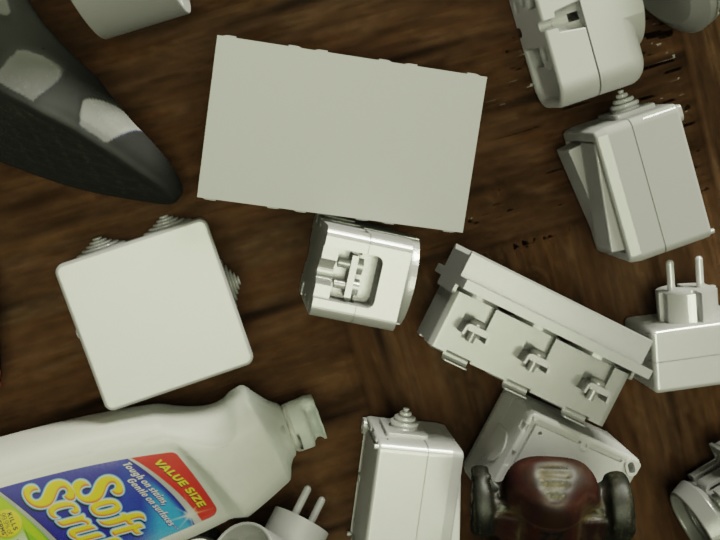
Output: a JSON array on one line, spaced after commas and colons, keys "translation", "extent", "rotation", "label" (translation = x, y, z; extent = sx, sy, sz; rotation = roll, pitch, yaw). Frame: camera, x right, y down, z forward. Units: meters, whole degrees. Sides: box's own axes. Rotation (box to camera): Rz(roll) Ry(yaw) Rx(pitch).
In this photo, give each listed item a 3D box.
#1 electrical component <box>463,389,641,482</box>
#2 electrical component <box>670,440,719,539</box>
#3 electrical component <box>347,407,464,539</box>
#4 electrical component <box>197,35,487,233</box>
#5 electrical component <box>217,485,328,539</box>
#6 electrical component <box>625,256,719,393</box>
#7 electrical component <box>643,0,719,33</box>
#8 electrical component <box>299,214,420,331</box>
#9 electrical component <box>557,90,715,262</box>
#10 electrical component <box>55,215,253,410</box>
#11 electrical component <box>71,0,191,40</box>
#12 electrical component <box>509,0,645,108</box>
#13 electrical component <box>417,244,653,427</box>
[{"translation": [0.121, 0.122, 0.667], "extent": [0.096, 0.061, 0.061], "rotation": [25, 97, -16], "label": "electrical component"}, {"translation": [0.236, 0.150, 0.684], "extent": [0.057, 0.058, 0.078], "rotation": [-29, 101, -5], "label": "electrical component"}, {"translation": [0.031, 0.131, 0.653], "extent": [0.061, 0.061, 0.096], "rotation": [7, 97, -8], "label": "electrical component"}, {"translation": [-0.013, -0.077, 0.618], "extent": [0.150, 0.061, 0.089], "rotation": [7, 97, -8], "label": "electrical component"}, {"translation": [-0.044, 0.169, 0.647], "extent": [0.079, 0.044, 0.077], "rotation": [-62, 142, -19], "label": "electrical component"}, {"translation": [0.203, 0.030, 0.667], "extent": [0.066, 0.047, 0.076], "rotation": [-7, 99, -6], "label": "electrical component"}, {"translation": [0.187, -0.182, 0.619], "extent": [0.051, 0.080, 0.080], "rotation": [-39, 101, -5], "label": "electrical component"}, {"translation": [0.000, 0.000, 0.617], "extent": [0.056, 0.089, 0.050], "rotation": [12, 97, -8], "label": "electrical component"}, {"translation": [0.160, -0.058, 0.642], "extent": [0.061, 0.061, 0.096], "rotation": [-19, 100, -4], "label": "electrical component"}, {"translation": [-0.117, 0.022, 0.626], "extent": [0.100, 0.048, 0.099], "rotation": [-19, 100, -4], "label": "electrical component"}, {"translation": [-0.140, -0.175, 0.568], "extent": [0.060, 0.108, 0.108], "rotation": [-23, 100, 3], "label": "electrical component"}, {"translation": [0.127, -0.149, 0.629], "extent": [0.059, 0.053, 0.095], "rotation": [-19, 100, -4], "label": "electrical component"}, {"translation": [0.101, 0.041, 0.640], "extent": [0.121, 0.079, 0.063], "rotation": [26, 93, -10], "label": "electrical component"}]
